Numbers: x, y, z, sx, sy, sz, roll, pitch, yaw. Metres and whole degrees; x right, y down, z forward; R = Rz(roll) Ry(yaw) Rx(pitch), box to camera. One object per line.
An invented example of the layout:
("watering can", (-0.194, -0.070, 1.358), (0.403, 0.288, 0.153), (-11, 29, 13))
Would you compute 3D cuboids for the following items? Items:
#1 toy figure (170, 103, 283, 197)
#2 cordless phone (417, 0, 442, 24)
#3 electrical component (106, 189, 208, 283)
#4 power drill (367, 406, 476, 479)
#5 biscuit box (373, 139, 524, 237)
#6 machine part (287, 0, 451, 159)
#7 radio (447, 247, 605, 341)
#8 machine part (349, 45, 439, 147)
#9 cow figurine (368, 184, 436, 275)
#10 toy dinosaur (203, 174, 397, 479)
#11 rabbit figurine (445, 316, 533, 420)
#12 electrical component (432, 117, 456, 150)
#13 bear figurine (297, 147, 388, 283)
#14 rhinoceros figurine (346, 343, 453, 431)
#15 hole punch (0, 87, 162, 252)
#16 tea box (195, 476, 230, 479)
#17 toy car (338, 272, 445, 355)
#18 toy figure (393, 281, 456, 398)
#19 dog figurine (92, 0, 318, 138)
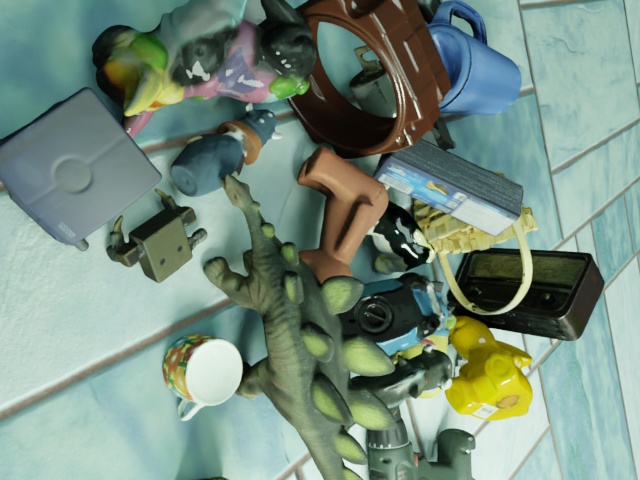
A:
("toy figure", (-0.107, -0.107, 0.626), (0.154, 0.058, 0.064), (-46, 123, -39))
("cordless phone", (0.142, -0.363, 0.851), (0.184, 0.089, 0.146), (33, 66, -41))
("electrical component", (-0.173, -0.003, 0.572), (0.102, 0.045, 0.078), (-47, 146, -31))
("power drill", (0.156, 0.334, 0.828), (0.207, 0.086, 0.232), (15, 71, -45))
("biscuit box", (0.179, -0.080, 0.752), (0.203, 0.059, 0.063), (25, 56, -5))
("machine part", (0.042, -0.205, 0.669), (0.087, 0.202, 0.200), (-47, 118, -29))
("radio", (0.338, 0.086, 0.908), (0.073, 0.230, 0.131), (48, 63, -29))
("machine part", (0.114, -0.174, 0.793), (0.079, 0.079, 0.243), (-53, 122, -30))
("cow figurine", (0.094, -0.027, 0.777), (0.068, 0.098, 0.167), (-48, 112, -29))
("toy dinosaur", (-0.015, 0.148, 0.603), (0.105, 0.199, 0.470), (-27, 104, -37))
("rabbit figurine", (0.277, 0.196, 0.881), (0.162, 0.122, 0.173), (17, 32, -31))
("electrical component", (0.204, -0.188, 0.921), (0.094, 0.021, 0.063), (14, 55, -49))
("bear figurine", (0.002, 0.000, 0.687), (0.132, 0.120, 0.195), (29, 88, -9))
("rhinoceros figurine", (0.092, 0.195, 0.730), (0.190, 0.112, 0.073), (-12, 62, -24))
("hole punch", (-0.226, -0.066, 0.497), (0.116, 0.092, 0.142), (-51, 123, -27))
("tea box", (-0.087, 0.314, 0.545), (0.068, 0.170, 0.098), (15, 79, -41))
("toy car", (0.087, 0.109, 0.756), (0.162, 0.103, 0.109), (-20, 76, 0))
("toy figure", (0.169, 0.157, 0.849), (0.089, 0.082, 0.180), (21, 70, -48))
("dog figurine", (-0.124, -0.177, 0.575), (0.191, 0.108, 0.219), (39, 66, -14))
